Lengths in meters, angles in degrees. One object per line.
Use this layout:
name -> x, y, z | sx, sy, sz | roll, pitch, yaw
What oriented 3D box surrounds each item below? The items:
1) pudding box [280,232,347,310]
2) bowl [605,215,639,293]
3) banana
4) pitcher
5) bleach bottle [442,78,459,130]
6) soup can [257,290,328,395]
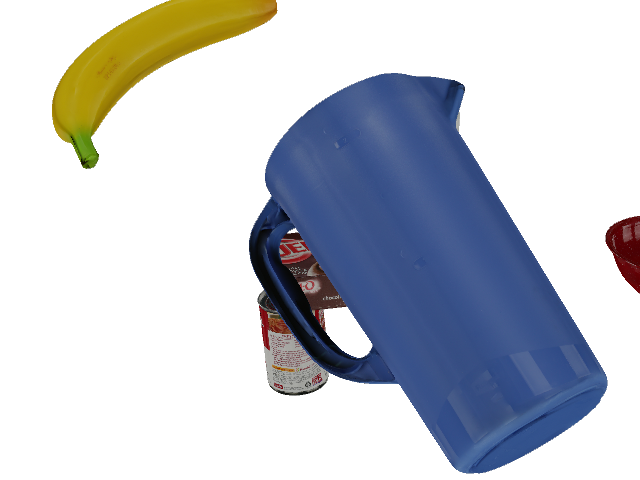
pudding box -> 0.005, 0.023, 0.927 | 0.113, 0.039, 0.090 | -4, 25, -16
bowl -> 0.388, 0.028, 1.157 | 0.162, 0.055, 0.162 | 0, 26, 0
banana -> -0.109, -0.116, 0.689 | 0.070, 0.197, 0.037 | 35, -33, 10
pitcher -> 0.065, 0.027, 0.689 | 0.144, 0.243, 0.149 | -17, -27, -27
bleach bottle -> 0.124, -0.056, 1.207 | 0.068, 0.251, 0.102 | -2, 24, -13
soup can -> -0.027, 0.104, 1.130 | 0.068, 0.102, 0.068 | -4, 24, 2
